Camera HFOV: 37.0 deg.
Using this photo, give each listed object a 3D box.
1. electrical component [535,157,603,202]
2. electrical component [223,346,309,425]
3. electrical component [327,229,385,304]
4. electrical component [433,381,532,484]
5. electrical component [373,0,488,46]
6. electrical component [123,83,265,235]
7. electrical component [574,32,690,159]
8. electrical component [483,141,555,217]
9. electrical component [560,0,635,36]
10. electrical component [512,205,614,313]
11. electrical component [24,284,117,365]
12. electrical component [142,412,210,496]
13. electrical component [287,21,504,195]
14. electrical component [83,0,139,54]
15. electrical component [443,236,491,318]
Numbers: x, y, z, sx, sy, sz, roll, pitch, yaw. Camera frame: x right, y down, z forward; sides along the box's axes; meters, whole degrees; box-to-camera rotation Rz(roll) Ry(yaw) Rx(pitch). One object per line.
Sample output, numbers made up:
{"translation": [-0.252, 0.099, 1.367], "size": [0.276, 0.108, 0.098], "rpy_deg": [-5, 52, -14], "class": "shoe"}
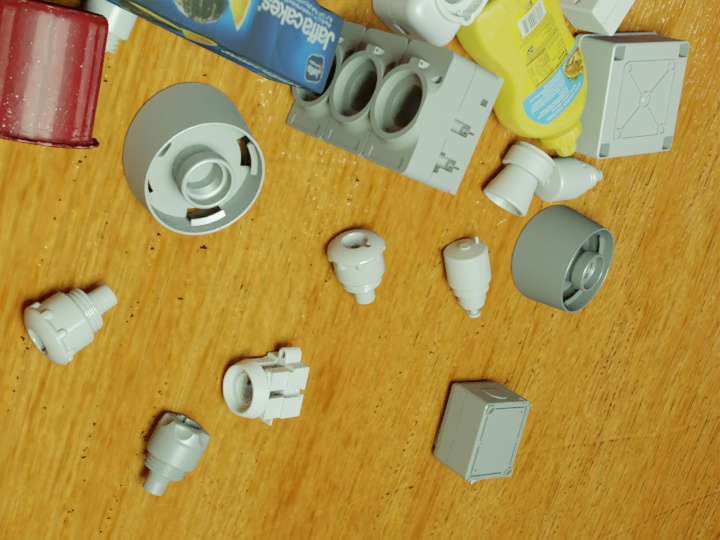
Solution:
{"translation": [0.199, -0.087, 1.017], "size": [0.078, 0.040, 0.040], "rpy_deg": [-8, 114, -35], "class": "electrical component"}
{"translation": [-0.078, 0.096, 0.881], "size": [0.055, 0.048, 0.066], "rpy_deg": [-2, 110, -45], "class": "electrical component"}
{"translation": [0.000, 0.000, 0.901], "size": [0.048, 0.048, 0.062], "rpy_deg": [-30, 132, -24], "class": "electrical component"}
{"translation": [0.114, 0.160, 1.045], "size": [0.062, 0.061, 0.096], "rpy_deg": [2, 108, -38], "class": "electrical component"}
{"translation": [0.063, -0.226, 0.840], "size": [0.054, 0.059, 0.095], "rpy_deg": [35, 86, -41], "class": "electrical component"}
{"translation": [-0.119, -0.078, 0.778], "size": [0.099, 0.064, 0.099], "rpy_deg": [-16, 129, -21], "class": "electrical component"}
{"translation": [0.247, -0.165, 1.010], "size": [0.109, 0.056, 0.108], "rpy_deg": [-10, 115, -34], "class": "electrical component"}
{"translation": [0.145, -0.083, 0.974], "size": [0.045, 0.045, 0.055], "rpy_deg": [36, 85, -41], "class": "electrical component"}
{"translation": [0.209, -0.263, 0.944], "size": [0.076, 0.047, 0.083], "rpy_deg": [35, 86, -41], "class": "electrical component"}
{"translation": [0.202, -0.009, 1.054], "size": [0.099, 0.064, 0.099], "rpy_deg": [-31, 134, -37], "class": "electrical component"}
{"translation": [-0.202, 0.033, 0.760], "size": [0.062, 0.048, 0.048], "rpy_deg": [-37, 128, -28], "class": "electrical component"}
{"translation": [-0.150, 0.147, 0.850], "size": [0.043, 0.043, 0.062], "rpy_deg": [27, 93, -41], "class": "electrical component"}
{"translation": [0.018, -0.124, 0.789], "size": [0.062, 0.150, 0.089], "rpy_deg": [18, 98, -42], "class": "electrical component"}
{"translation": [-0.169, -0.159, 0.708], "size": [0.035, 0.035, 0.061], "rpy_deg": [20, 99, -41], "class": "electrical component"}
{"translation": [0.100, 0.008, 0.982], "size": [0.040, 0.040, 0.078], "rpy_deg": [-27, 124, -26], "class": "electrical component"}
